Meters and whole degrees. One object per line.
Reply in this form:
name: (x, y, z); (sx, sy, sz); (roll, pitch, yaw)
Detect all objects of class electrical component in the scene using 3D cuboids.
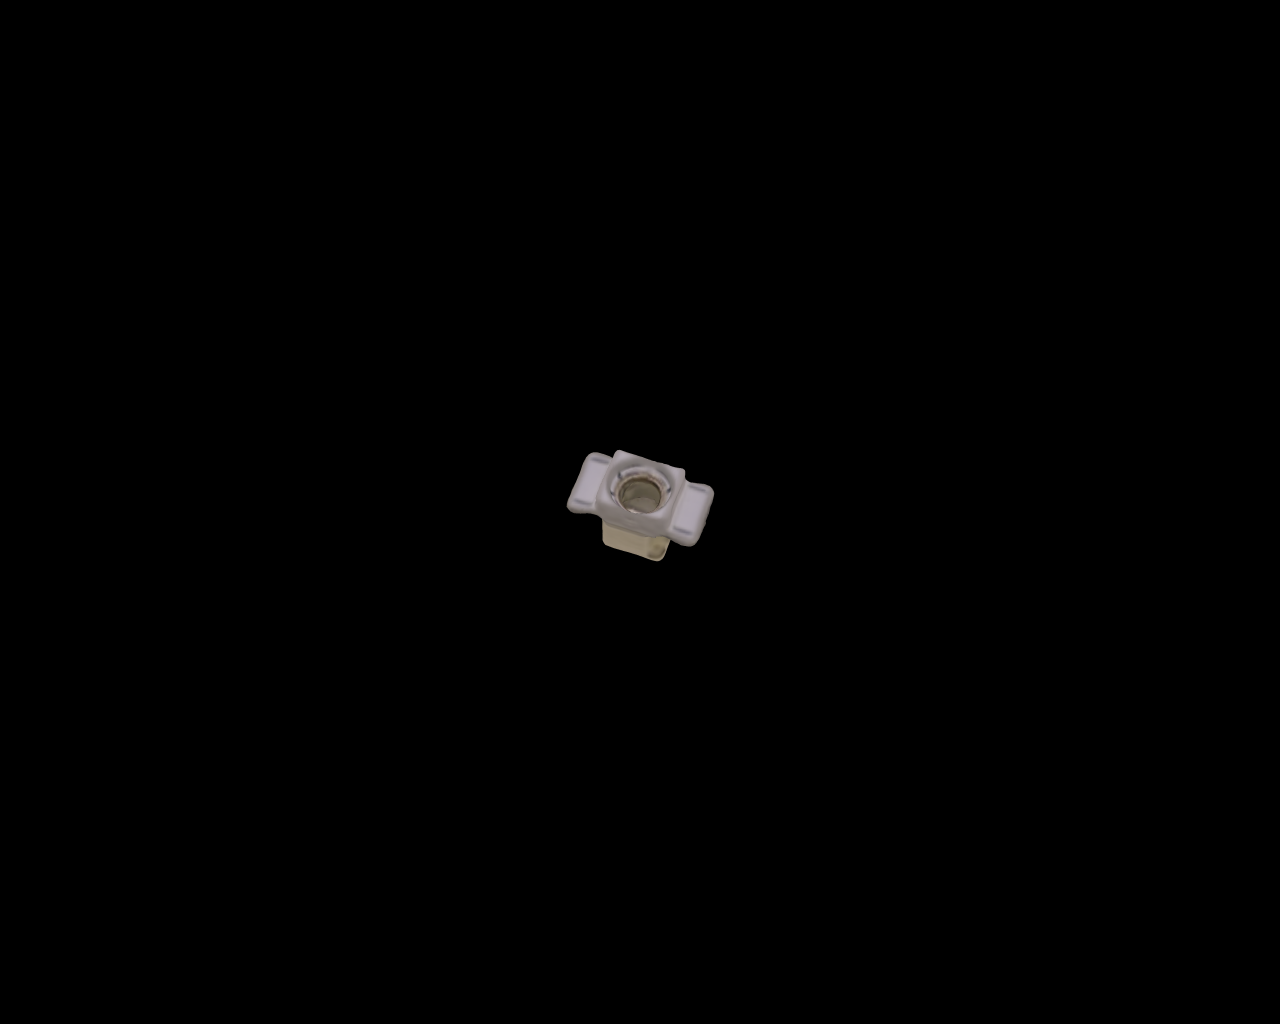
electrical component: (0.001, -0.003, 0.650); (0.081, 0.042, 0.063); (18, -28, 10)
